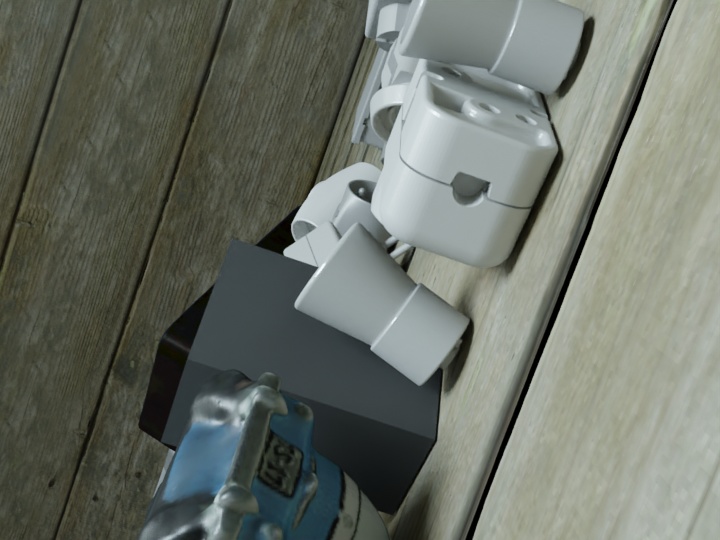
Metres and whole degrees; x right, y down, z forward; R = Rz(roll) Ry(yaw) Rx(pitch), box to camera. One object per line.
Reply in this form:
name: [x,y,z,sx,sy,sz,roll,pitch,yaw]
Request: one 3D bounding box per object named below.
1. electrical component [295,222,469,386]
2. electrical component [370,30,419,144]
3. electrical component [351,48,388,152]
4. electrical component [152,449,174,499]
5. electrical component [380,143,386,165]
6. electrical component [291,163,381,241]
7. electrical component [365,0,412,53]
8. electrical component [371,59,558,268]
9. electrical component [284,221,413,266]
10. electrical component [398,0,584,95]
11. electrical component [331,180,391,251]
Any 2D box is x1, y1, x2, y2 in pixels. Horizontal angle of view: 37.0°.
electrical component: [0.012,0.017,0.443,0.044,0.065,0.044,-53,-1,-2]
electrical component: [0.038,-0.101,0.612,0.078,0.058,0.057,130,160,-63]
electrical component: [0.032,-0.145,0.849,0.099,0.048,0.099,-83,13,-64]
electrical component: [-0.105,0.141,0.943,0.186,0.105,0.060,-80,11,-56]
electrical component: [0.036,-0.095,0.701,0.044,0.044,0.065,132,151,-76]
electrical component: [-0.009,-0.031,0.846,0.077,0.044,0.079,-45,-44,-31]
electrical component: [0.030,-0.157,0.666,0.083,0.047,0.075,118,160,-77]
electrical component: [0.040,-0.043,0.432,0.095,0.054,0.059,-83,13,-64]
electrical component: [0.000,0.000,0.676,0.076,0.047,0.083,-34,26,4]
electrical component: [0.052,-0.093,0.414,0.044,0.065,0.044,-161,90,-84]
electrical component: [0.002,-0.028,0.782,0.079,0.044,0.077,-63,-5,-64]
